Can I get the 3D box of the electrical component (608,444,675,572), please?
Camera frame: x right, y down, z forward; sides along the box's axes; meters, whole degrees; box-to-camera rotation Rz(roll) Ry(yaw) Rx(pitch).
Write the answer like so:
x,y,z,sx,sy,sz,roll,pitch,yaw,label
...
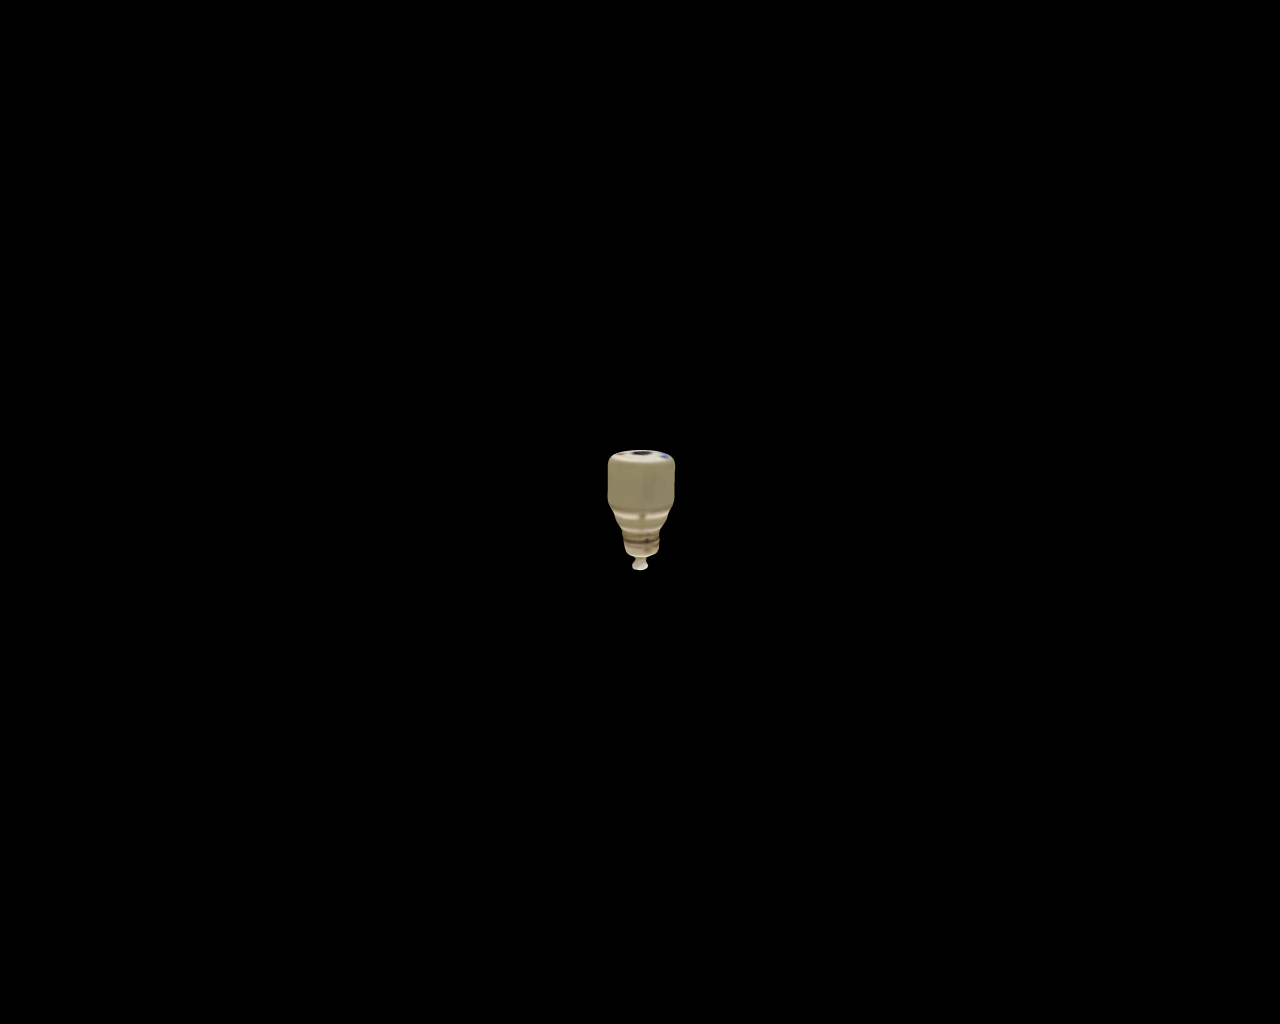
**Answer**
x,y,z,sx,sy,sz,roll,pitch,yaw,label
0.001,-0.003,0.650,0.040,0.078,0.040,0,14,0,electrical component
